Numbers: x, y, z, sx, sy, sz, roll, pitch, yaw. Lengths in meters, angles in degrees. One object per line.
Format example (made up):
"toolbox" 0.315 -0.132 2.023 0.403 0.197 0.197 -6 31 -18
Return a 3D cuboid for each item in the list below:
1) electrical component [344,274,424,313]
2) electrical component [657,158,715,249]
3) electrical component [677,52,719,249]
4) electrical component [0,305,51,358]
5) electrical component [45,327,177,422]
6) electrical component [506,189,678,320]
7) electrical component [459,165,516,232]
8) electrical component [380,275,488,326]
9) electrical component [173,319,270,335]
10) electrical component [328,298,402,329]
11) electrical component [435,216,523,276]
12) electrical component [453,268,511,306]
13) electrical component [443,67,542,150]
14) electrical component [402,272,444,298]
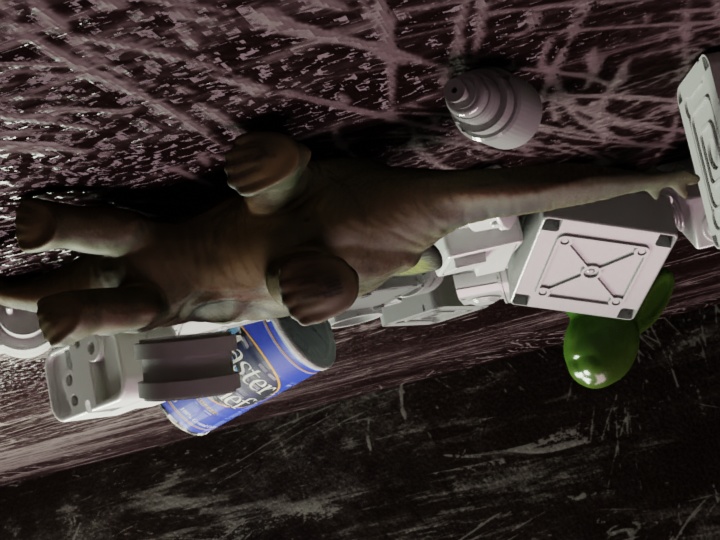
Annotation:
"electrical component" 0.000 0.000 0.898 0.062 0.061 0.096 -8 168 -29
"electrical component" 0.302 -0.061 0.884 0.100 0.048 0.099 -14 -158 4
"electrical component" 0.243 -0.076 0.658 0.057 0.113 0.078 -11 170 1
"electrical component" -0.245 0.033 0.783 0.138 0.052 0.074 -10 169 -18
"electrical component" -0.171 0.071 0.761 0.095 0.053 0.059 -22 165 41
"electrical component" 0.182 -0.018 0.859 0.109 0.056 0.108 8 138 -5
"electrical component" 0.082 -0.049 0.792 0.062 0.048 0.048 -10 172 25
"electrical component" 0.072 0.020 1.109 0.078 0.057 0.113 -20 168 32
"electrical component" -0.101 0.008 0.803 0.096 0.061 0.061 -13 162 -21
"electrical component" -0.011 0.021 1.013 0.089 0.055 0.050 -16 169 13
"electrical component" 0.089 -0.028 0.861 0.062 0.061 0.096 -13 170 -5
"electrical component" 0.109 -0.008 0.950 0.051 0.080 0.080 -10 171 12
"electrical component" 0.067 -0.088 0.570 0.040 0.040 0.078 -19 168 29
"electrical component" 0.046 -0.003 0.963 0.055 0.055 0.047 -18 173 23
